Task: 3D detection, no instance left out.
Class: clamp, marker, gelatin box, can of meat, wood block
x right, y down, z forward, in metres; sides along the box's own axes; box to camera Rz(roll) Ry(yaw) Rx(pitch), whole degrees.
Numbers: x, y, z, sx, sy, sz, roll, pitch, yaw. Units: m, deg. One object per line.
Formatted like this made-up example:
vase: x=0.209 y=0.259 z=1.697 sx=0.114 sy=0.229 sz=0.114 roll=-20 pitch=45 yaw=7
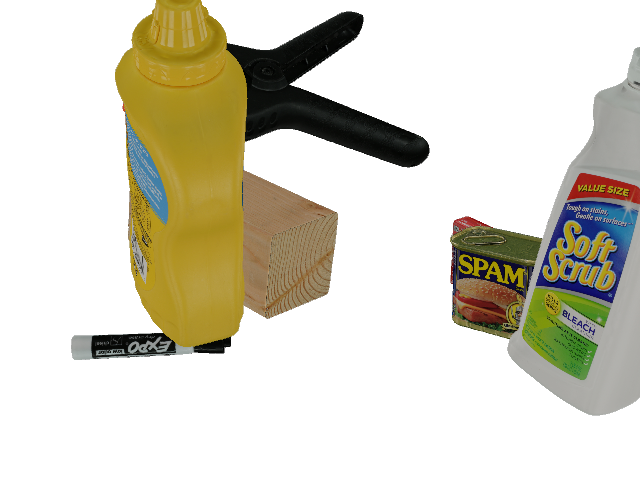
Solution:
clamp: x=-0.032 y=-0.102 z=0.760 sx=0.209 sy=0.165 sz=0.036 roll=-10 pitch=-41 yaw=-23
marker: x=-0.129 y=0.080 z=0.820 sx=0.121 sy=0.020 sz=0.020 roll=-2 pitch=0 yaw=-1
gelatin box: x=0.192 y=0.024 z=1.283 sx=0.030 sy=0.089 sz=0.073 roll=-19 pitch=33 yaw=-32
can of meat: x=0.170 y=0.041 z=0.989 sx=0.102 sy=0.084 sz=0.057 roll=14 pitch=26 yaw=36
wood block: x=-0.091 y=-0.012 z=1.059 sx=0.206 sy=0.090 sz=0.090 roll=26 pitch=31 yaw=36

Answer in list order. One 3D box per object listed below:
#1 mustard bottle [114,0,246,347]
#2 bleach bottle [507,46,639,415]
mustard bottle: x=-0.067 y=-0.040 z=0.518 sx=0.058 sy=0.096 sz=0.192 roll=-12 pitch=-39 yaw=-15
bleach bottle: x=0.192 y=-0.009 z=0.712 sx=0.068 sy=0.251 sz=0.103 roll=-17 pitch=36 yaw=-29
